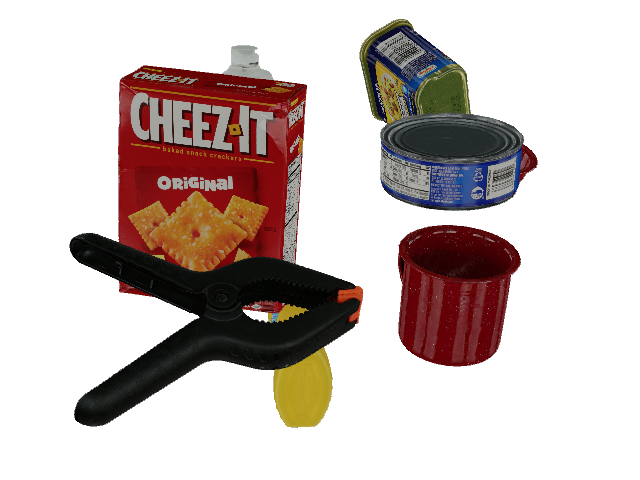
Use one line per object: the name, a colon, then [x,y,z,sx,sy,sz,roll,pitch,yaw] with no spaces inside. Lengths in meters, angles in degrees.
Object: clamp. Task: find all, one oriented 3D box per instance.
clamp: [-0.077,0.045,0.746,0.209,0.036,0.164,-8,47,-16]

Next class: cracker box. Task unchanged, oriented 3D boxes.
cracker box: [-0.105,-0.046,1.008,0.164,0.214,0.072,8,22,10]

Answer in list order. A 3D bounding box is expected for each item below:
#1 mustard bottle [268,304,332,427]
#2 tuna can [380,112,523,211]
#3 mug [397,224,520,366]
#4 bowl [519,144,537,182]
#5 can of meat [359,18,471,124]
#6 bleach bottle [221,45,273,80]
mustard bottle: [-0.025,0.104,1.120,0.058,0.096,0.191,-2,27,-5]
tuna can: [0.079,-0.049,0.648,0.086,0.034,0.086,0,25,0]
mug: [0.097,0.039,0.841,0.093,0.081,0.117,-14,32,-30]
bowl: [0.161,-0.083,1.214,0.162,0.055,0.162,7,25,-4]
can of meat: [0.086,-0.129,0.935,0.057,0.102,0.084,-32,50,-13]
bleach bottle: [-0.096,-0.095,1.218,0.102,0.251,0.068,-8,22,-26]
